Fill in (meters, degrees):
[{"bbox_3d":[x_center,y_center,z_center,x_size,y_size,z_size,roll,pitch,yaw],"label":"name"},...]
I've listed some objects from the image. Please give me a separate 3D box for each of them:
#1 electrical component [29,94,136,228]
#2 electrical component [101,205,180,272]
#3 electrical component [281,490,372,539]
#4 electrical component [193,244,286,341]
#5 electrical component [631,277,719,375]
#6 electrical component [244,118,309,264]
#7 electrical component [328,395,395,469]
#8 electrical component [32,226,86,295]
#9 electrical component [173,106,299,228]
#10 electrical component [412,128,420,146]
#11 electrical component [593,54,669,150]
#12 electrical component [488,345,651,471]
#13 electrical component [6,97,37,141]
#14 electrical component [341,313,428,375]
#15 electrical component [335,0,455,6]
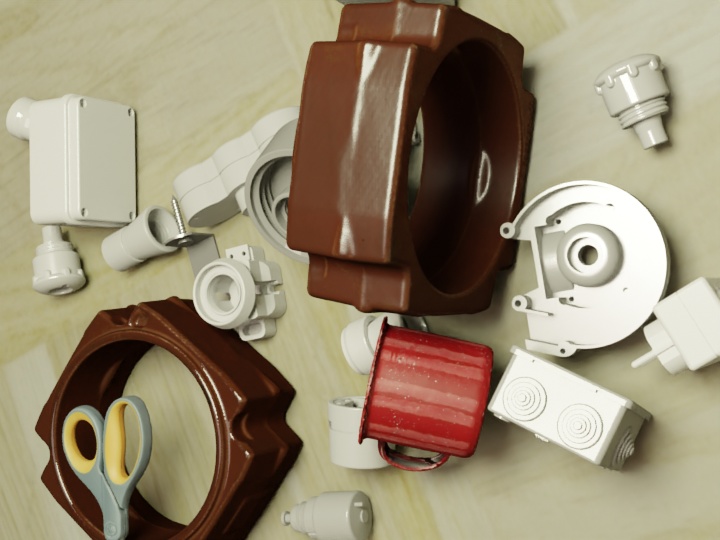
[{"bbox_3d":[-0.245,-0.094,0.955,0.057,0.078,0.113,-2,89,31],"label":"electrical component"},{"bbox_3d":[-0.196,-0.025,0.950,0.065,0.044,0.044,-25,78,30],"label":"electrical component"},{"bbox_3d":[-0.027,0.197,0.856,0.078,0.040,0.040,-8,85,28],"label":"electrical component"},{"bbox_3d":[-0.101,0.019,0.888,0.058,0.057,0.078,-13,83,27],"label":"electrical component"},{"bbox_3d":[0.213,0.044,0.705,0.076,0.083,0.047,-36,73,23],"label":"electrical component"},{"bbox_3d":[-0.035,-0.054,0.803,0.108,0.060,0.108,14,128,19],"label":"electrical component"},{"bbox_3d":[0.002,0.125,0.834,0.055,0.055,0.047,3,94,28],"label":"electrical component"},{"bbox_3d":[-0.281,-0.010,0.993,0.048,0.048,0.062,-20,73,27],"label":"electrical component"},{"bbox_3d":[-0.086,-0.068,0.884,0.138,0.052,0.073,-30,76,24],"label":"electrical component"},{"bbox_3d":[0.003,-0.127,0.832,0.061,0.062,0.096,-9,85,28],"label":"electrical component"},{"bbox_3d":[0.193,-0.114,0.741,0.048,0.048,0.062,-23,86,26],"label":"electrical component"},{"bbox_3d":[0.143,0.097,0.735,0.100,0.100,0.048,25,88,26],"label":"electrical component"},{"bbox_3d":[-0.301,-0.136,1.008,0.046,0.040,0.040,24,100,20],"label":"electrical component"},{"bbox_3d":[0.019,0.053,0.830,0.055,0.045,0.045,-25,78,26],"label":"electrical component"},{"bbox_3d":[0.018,-0.229,0.796,0.078,0.113,0.057,-5,84,28],"label":"electrical component"}]
